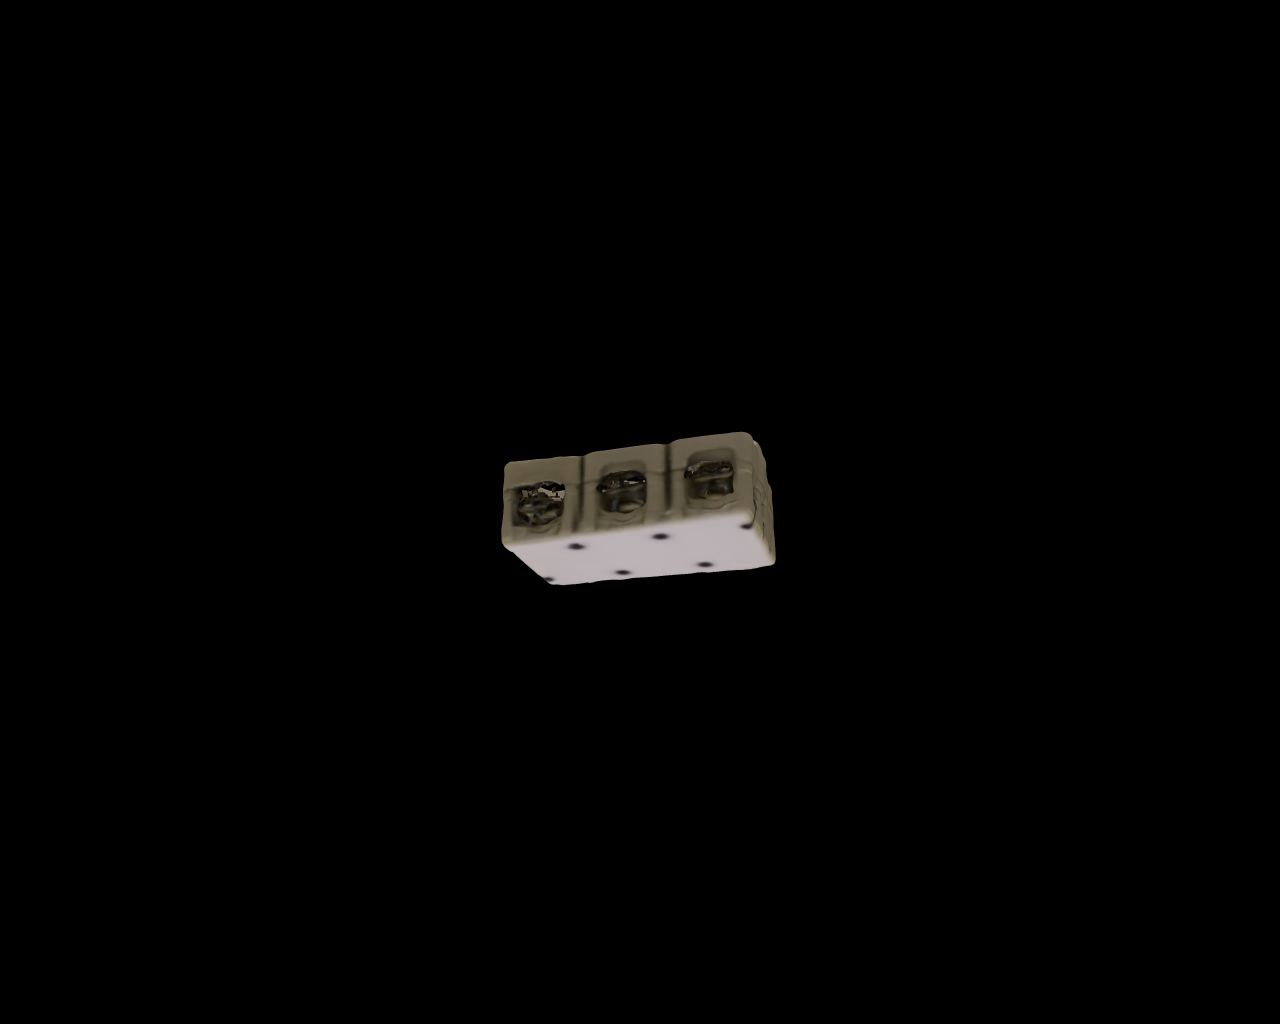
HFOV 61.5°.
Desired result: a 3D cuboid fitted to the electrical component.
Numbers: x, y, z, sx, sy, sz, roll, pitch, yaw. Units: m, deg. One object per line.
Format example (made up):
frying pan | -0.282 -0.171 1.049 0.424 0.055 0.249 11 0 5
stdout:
electrical component | 0.001 -0.003 0.650 0.150 0.062 0.089 -6 -23 14
